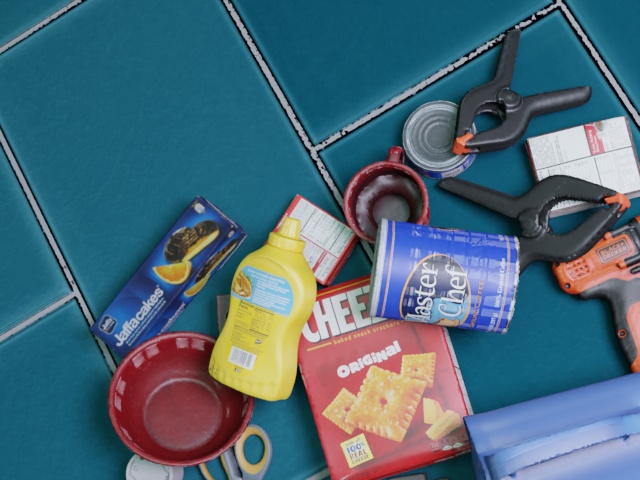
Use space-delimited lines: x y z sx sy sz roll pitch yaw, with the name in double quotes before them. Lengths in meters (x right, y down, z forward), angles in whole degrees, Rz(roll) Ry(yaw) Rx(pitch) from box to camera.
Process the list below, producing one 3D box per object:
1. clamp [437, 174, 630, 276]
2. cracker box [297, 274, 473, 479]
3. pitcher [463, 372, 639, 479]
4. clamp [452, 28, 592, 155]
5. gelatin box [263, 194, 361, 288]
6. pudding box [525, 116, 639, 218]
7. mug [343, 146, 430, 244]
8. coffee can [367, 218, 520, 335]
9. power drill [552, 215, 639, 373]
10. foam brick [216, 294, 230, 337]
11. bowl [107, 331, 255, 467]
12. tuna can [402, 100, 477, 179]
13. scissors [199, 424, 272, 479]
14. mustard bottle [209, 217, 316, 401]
"clamp" 0.227 -0.004 1.143 0.210 0.036 0.164 -10 78 32
"cracker box" 0.068 0.147 1.165 0.164 0.072 0.214 -18 77 9
"pitcher" 0.267 0.197 1.021 0.243 0.149 0.145 -19 112 3
"clamp" 0.218 -0.148 1.182 0.120 0.039 0.171 33 72 17
"gelatin box" -0.008 0.002 1.227 0.089 0.030 0.073 32 87 15
"pudding box" 0.291 -0.080 1.171 0.113 0.039 0.090 -14 81 13
"mug" 0.080 -0.046 1.189 0.093 0.081 0.117 3 82 12
"coffee can" 0.124 0.037 1.090 0.140 0.103 0.103 8 82 1
"power drill" 0.363 0.064 1.124 0.184 0.057 0.188 -26 74 11
"foam brick" -0.073 0.088 1.216 0.078 0.051 0.053 -6 80 11
"bowl" -0.155 0.186 1.198 0.162 0.055 0.162 2 58 -4
"tuna can" 0.136 -0.114 1.212 0.086 0.033 0.086 -2 80 11
"scissors" -0.069 0.296 1.199 0.096 0.016 0.202 -34 76 5
"mustard bottle" -0.054 0.069 1.148 0.096 0.058 0.192 18 96 32
